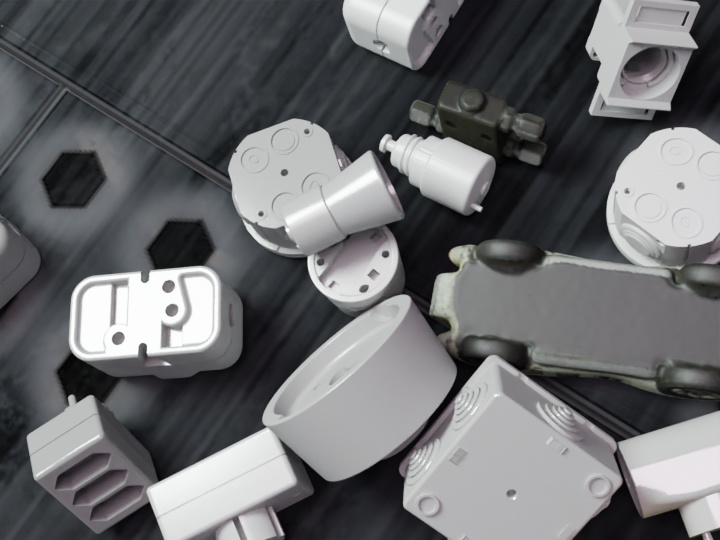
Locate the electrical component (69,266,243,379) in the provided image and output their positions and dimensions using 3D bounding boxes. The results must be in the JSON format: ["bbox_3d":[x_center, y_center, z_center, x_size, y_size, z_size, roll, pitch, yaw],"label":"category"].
[{"bbox_3d":[-0.123,0.034,0.667,0.095,0.059,0.053,-5,71,9],"label":"electrical component"}]

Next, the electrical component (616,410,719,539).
[{"bbox_3d":[0.190,0.121,0.586,0.077,0.043,0.079,-18,70,5],"label":"electrical component"}]

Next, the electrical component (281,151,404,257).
[{"bbox_3d":[-0.012,-0.036,0.627,0.065,0.044,0.044,-26,69,8],"label":"electrical component"}]

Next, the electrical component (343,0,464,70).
[{"bbox_3d":[0.033,-0.189,0.714,0.059,0.053,0.095,28,79,18],"label":"electrical component"}]

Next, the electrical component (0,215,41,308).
[{"bbox_3d":[-0.267,0.003,0.706,0.095,0.059,0.054,-45,70,-6],"label":"electrical component"}]

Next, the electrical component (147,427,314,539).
[{"bbox_3d":[-0.067,0.146,0.626,0.083,0.047,0.075,-27,69,1],"label":"electrical component"}]

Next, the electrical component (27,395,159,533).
[{"bbox_3d":[-0.164,0.106,0.653,0.047,0.065,0.076,-33,40,-1],"label":"electrical component"}]

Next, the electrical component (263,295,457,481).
[{"bbox_3d":[0.005,0.072,0.607,0.108,0.108,0.060,-41,99,-4],"label":"electrical component"}]

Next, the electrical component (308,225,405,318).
[{"bbox_3d":[0.000,0.000,0.661,0.055,0.047,0.055,-3,71,10],"label":"electrical component"}]

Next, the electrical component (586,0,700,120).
[{"bbox_3d":[0.169,-0.135,0.659,0.042,0.081,0.063,3,43,-13],"label":"electrical component"}]

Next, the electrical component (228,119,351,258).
[{"bbox_3d":[-0.042,-0.052,0.685,0.080,0.051,0.080,-3,71,10],"label":"electrical component"}]

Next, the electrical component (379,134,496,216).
[{"bbox_3d":[0.048,-0.065,0.677,0.078,0.040,0.040,27,79,18],"label":"electrical component"}]

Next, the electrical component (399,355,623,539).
[{"bbox_3d":[0.080,0.110,0.578,0.100,0.048,0.099,36,105,-7],"label":"electrical component"}]

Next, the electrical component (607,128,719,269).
[{"bbox_3d":[0.187,-0.040,0.635,0.080,0.051,0.080,-3,71,10],"label":"electrical component"}]
